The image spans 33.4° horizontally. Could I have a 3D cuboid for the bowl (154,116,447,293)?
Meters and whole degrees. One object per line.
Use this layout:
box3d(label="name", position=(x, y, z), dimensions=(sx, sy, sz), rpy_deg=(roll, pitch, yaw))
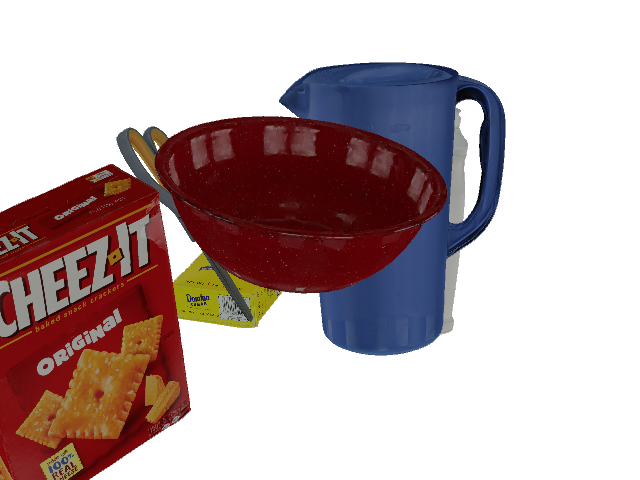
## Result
box3d(label="bowl", position=(-0.013, -0.016, 0.598), dimensions=(0.162, 0.055, 0.162), rpy_deg=(6, 26, -3))

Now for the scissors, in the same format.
box3d(label="scissors", position=(-0.115, -0.025, 0.968), dimensions=(0.016, 0.201, 0.096), rpy_deg=(-29, 23, 18))

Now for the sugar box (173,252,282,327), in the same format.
box3d(label="sugar box", position=(-0.080, 0.030, 1.138), dimensions=(0.093, 0.048, 0.176), rpy_deg=(7, 28, 17))

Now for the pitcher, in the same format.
box3d(label="pitcher", position=(0.063, -0.030, 0.920), dimensions=(0.149, 0.243, 0.144), rpy_deg=(14, 24, 42))

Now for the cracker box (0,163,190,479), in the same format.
box3d(label="cracker box", position=(-0.185, 0.075, 0.789), dimensions=(0.072, 0.214, 0.163), rpy_deg=(26, 42, 38))

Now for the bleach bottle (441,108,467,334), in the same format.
box3d(label="bleach bottle", position=(0.127, -0.026, 1.215), dimensions=(0.068, 0.251, 0.103), rpy_deg=(0, 21, -23))
